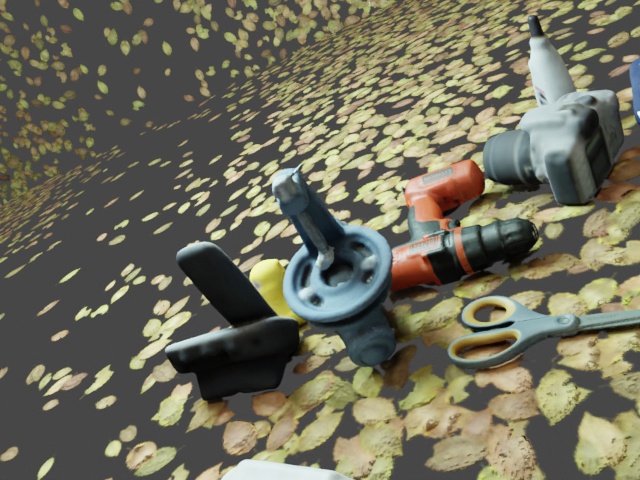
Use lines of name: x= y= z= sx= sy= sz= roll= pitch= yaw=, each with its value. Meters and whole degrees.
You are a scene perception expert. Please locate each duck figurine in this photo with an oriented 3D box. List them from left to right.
duck figurine: x=-0.049 y=0.061 z=0.722 sx=0.104 sy=0.086 sz=0.077 roll=-29 pitch=26 yaw=2

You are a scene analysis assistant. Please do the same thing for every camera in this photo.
camera: x=0.275 y=-0.121 z=0.696 sx=0.136 sy=0.101 sz=0.143 roll=2 pitch=41 yaw=47

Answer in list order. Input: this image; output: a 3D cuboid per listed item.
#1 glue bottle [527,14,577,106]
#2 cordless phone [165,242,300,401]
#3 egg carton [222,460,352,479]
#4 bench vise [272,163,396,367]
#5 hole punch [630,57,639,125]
glue bottle: x=0.301 y=-0.213 z=0.750 sx=0.037 sy=0.173 sz=0.078 roll=-27 pitch=27 yaw=6
cordless phone: x=-0.121 y=0.083 z=0.644 sx=0.147 sy=0.185 sz=0.094 roll=-19 pitch=28 yaw=20
egg carton: x=-0.030 y=0.226 z=0.431 sx=0.149 sy=0.069 sz=0.107 roll=-10 pitch=33 yaw=35
bench vise: x=-0.004 y=0.009 z=0.617 sx=0.121 sy=0.220 sz=0.206 roll=-35 pitch=27 yaw=-9
hole punch: x=0.415 y=-0.168 z=0.648 sx=0.108 sy=0.091 sz=0.101 roll=-11 pitch=32 yaw=34
